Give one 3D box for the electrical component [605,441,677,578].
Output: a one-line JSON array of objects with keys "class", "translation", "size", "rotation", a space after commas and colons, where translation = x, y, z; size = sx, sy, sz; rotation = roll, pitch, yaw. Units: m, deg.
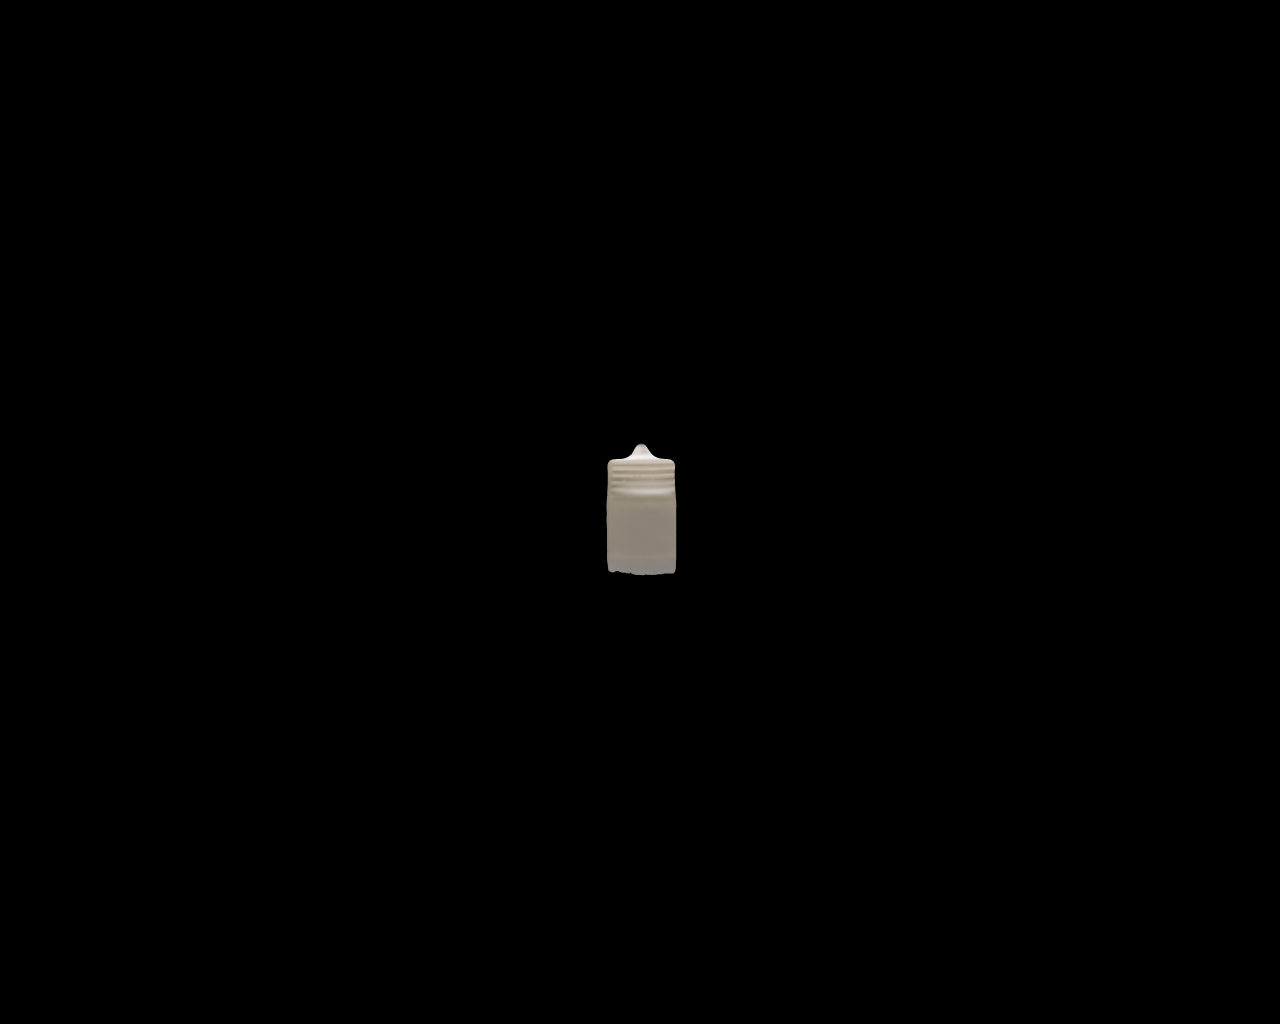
[{"class": "electrical component", "translation": [0.001, -0.003, 0.650], "size": [0.043, 0.081, 0.043], "rotation": [0, 2, 0]}]
